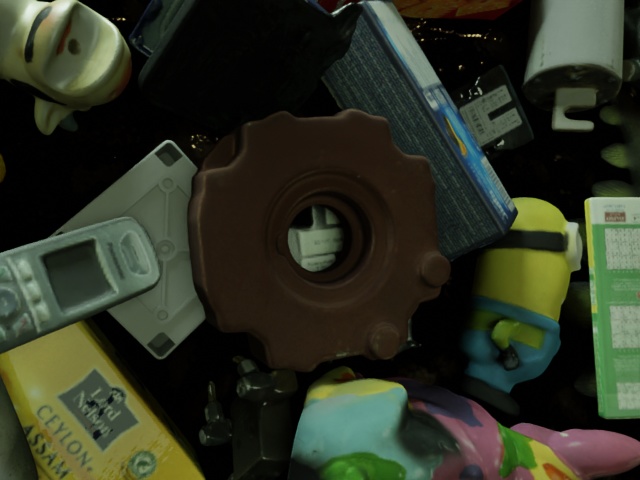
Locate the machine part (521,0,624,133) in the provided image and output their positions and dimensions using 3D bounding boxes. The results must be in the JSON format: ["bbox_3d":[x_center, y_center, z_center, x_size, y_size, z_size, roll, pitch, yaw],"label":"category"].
[{"bbox_3d":[0.225,-0.204,0.475,0.079,0.079,0.243,16,75,-18],"label":"machine part"}]

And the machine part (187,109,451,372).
[{"bbox_3d":[-0.001,-0.001,0.353,0.179,0.056,0.179,0,91,-18],"label":"machine part"}]

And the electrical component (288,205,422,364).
[{"bbox_3d":[0.015,0.025,0.420,0.115,0.058,0.134,-3,90,-21],"label":"electrical component"}]

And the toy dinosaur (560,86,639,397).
[{"bbox_3d":[0.323,0.039,0.503,0.199,0.105,0.471,-4,79,-15],"label":"toy dinosaur"}]

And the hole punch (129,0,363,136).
[{"bbox_3d":[-0.059,-0.138,0.372,0.115,0.092,0.142,20,120,-44],"label":"hole punch"}]

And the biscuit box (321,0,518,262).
[{"bbox_3d":[0.076,-0.083,0.422,0.202,0.063,0.059,58,37,-3],"label":"biscuit box"}]

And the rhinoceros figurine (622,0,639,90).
[{"bbox_3d":[0.317,-0.150,0.487,0.112,0.073,0.190,22,39,-42],"label":"rhinoceros figurine"}]

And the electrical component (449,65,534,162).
[{"bbox_3d":[0.151,-0.110,0.476,0.119,0.048,0.074,-26,98,-16],"label":"electrical component"}]

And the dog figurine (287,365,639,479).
[{"bbox_3d":[0.104,0.158,0.366,0.219,0.191,0.108,7,77,16],"label":"dog figurine"}]

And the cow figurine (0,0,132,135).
[{"bbox_3d":[-0.211,-0.132,0.325,0.195,0.127,0.085,21,81,-3],"label":"cow figurine"}]

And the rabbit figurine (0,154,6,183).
[{"bbox_3d":[-0.267,-0.041,0.292,0.162,0.122,0.173,-9,91,-24],"label":"rabbit figurine"}]

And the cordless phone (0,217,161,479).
[{"bbox_3d":[-0.157,0.071,0.283,0.184,0.089,0.146,-25,96,-42],"label":"cordless phone"}]

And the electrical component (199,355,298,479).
[{"bbox_3d":[-0.051,0.127,0.376,0.045,0.102,0.078,15,50,-24],"label":"electrical component"}]

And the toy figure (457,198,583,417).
[{"bbox_3d":[0.165,0.051,0.460,0.089,0.082,0.180,25,84,-17],"label":"toy figure"}]

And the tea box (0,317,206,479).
[{"bbox_3d":[-0.164,0.119,0.350,0.098,0.068,0.169,-39,100,-16],"label":"tea box"}]
